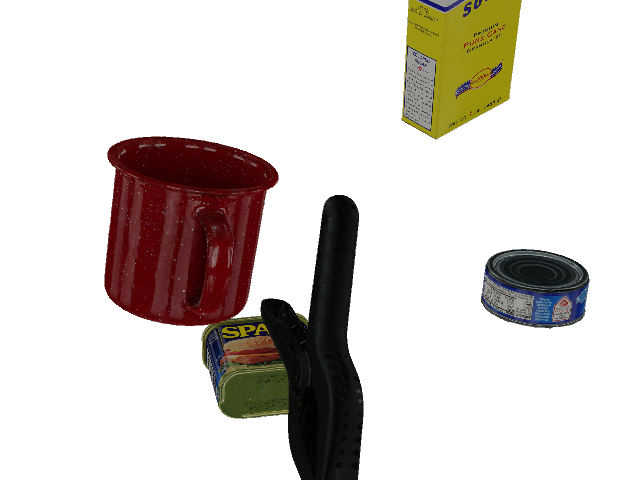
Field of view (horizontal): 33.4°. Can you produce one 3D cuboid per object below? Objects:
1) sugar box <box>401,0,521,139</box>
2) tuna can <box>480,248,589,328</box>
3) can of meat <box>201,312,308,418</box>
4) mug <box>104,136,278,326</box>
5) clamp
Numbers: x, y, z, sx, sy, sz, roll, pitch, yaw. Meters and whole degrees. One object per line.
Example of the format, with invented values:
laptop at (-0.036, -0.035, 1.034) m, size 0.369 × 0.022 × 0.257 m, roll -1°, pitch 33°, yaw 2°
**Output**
sugar box at (0.111, -0.174, 0.817) m, size 0.093 × 0.176 × 0.048 m, roll -31°, pitch 51°, yaw -31°
tuna can at (0.177, 0.038, 0.878) m, size 0.086 × 0.034 × 0.086 m, roll 2°, pitch 22°, yaw -1°
can of meat at (-0.050, 0.112, 0.954) m, size 0.102 × 0.057 × 0.084 m, roll -5°, pitch 27°, yaw -13°
mug at (-0.070, 0.000, 0.579) m, size 0.093 × 0.081 × 0.117 m, roll 1°, pitch 22°, yaw -25°
clamp at (0.001, 0.084, 0.741) m, size 0.036 × 0.210 × 0.165 m, roll 5°, pitch -40°, yaw -20°
